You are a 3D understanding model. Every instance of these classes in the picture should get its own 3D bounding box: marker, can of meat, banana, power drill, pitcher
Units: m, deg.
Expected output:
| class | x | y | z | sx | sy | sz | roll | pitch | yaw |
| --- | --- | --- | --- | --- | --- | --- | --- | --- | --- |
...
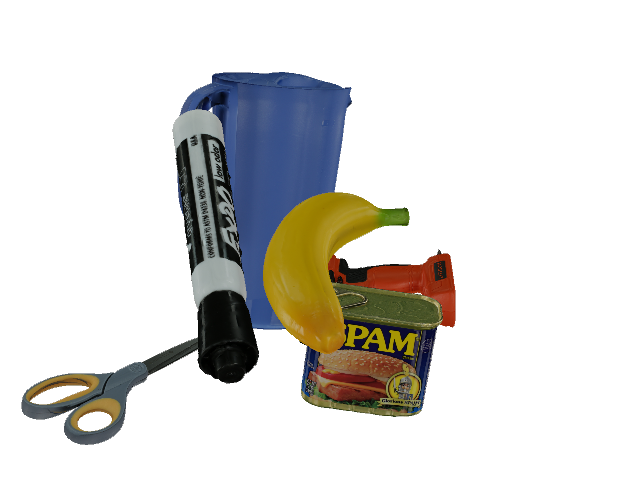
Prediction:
| class | x | y | z | sx | sy | sz | roll | pitch | yaw |
| --- | --- | --- | --- | --- | --- | --- | --- | --- | --- |
| marker | -0.037 | -0.001 | 0.364 | 0.020 | 0.020 | 0.121 | 0 | 44 | -13 |
| can of meat | 0.037 | 0.086 | 0.828 | 0.102 | 0.084 | 0.057 | 8 | 20 | 1 |
| banana | 0.002 | 0.008 | 0.629 | 0.070 | 0.037 | 0.197 | 3 | 24 | 16 |
| power drill | 0.062 | 0.064 | 1.241 | 0.187 | 0.057 | 0.184 | 0 | 28 | 4 |
| pitcher | -0.056 | -0.041 | 1.035 | 0.149 | 0.243 | 0.145 | 7 | 13 | 5 |

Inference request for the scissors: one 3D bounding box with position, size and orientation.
| class | x | y | z | sx | sy | sz | roll | pitch | yaw |
| --- | --- | --- | --- | --- | --- | --- | --- | --- | --- |
| scissors | -0.161 | 0.130 | 0.944 | 0.201 | 0.016 | 0.096 | -12 | 35 | -34 |
